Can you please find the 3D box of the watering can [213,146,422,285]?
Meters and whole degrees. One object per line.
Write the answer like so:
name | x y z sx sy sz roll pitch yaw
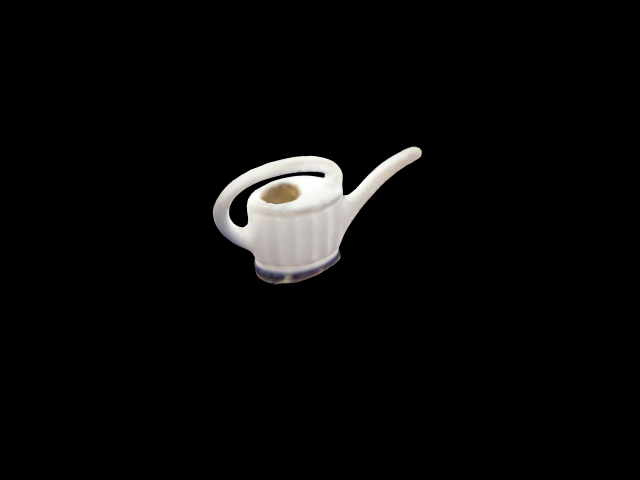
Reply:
watering can | 0.003 -0.043 0.850 0.349 0.219 0.106 -11 40 -14
